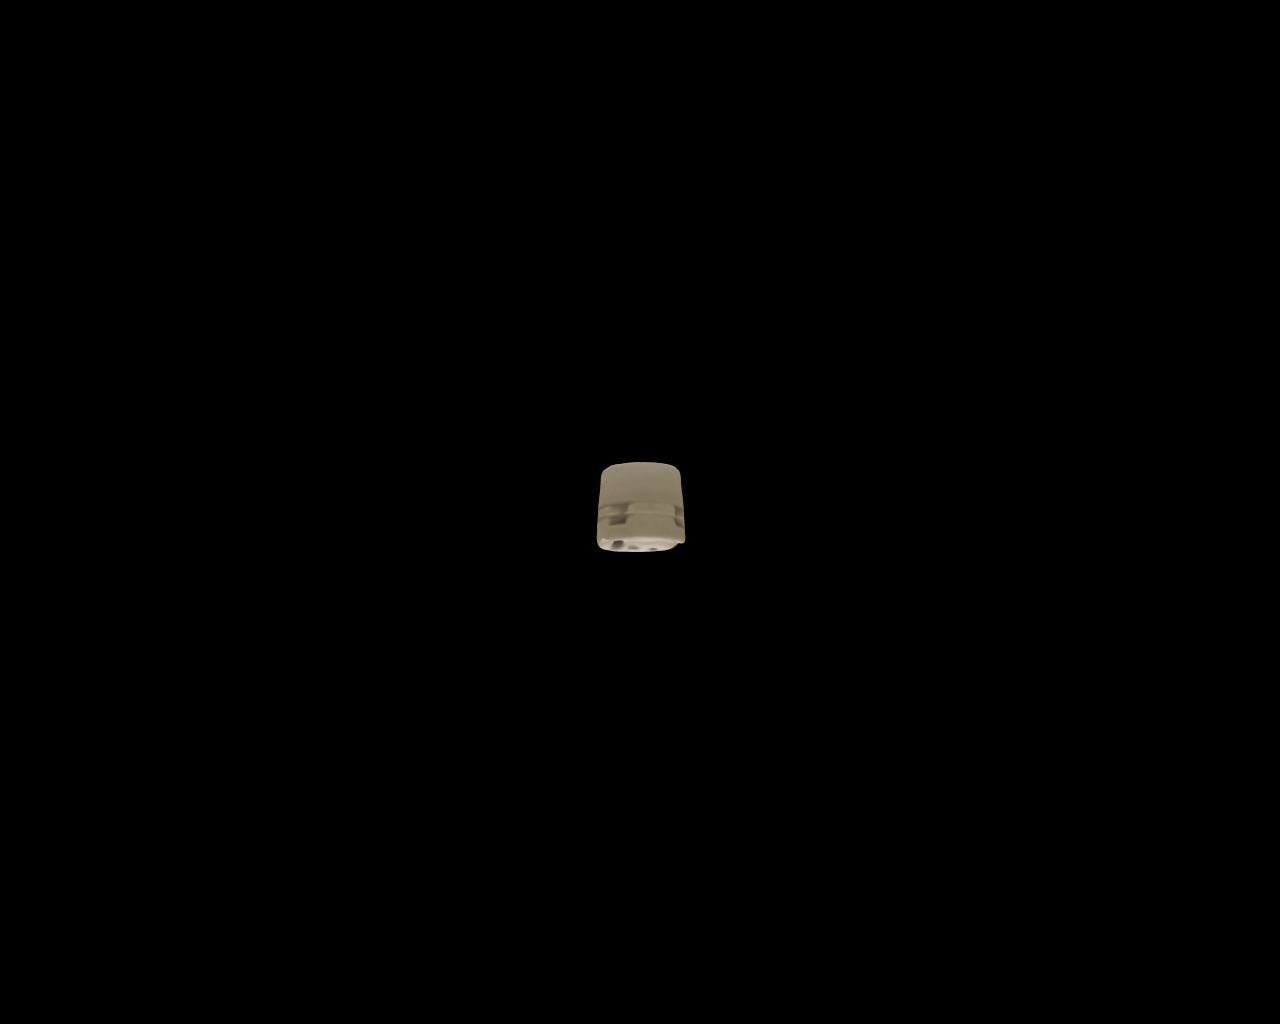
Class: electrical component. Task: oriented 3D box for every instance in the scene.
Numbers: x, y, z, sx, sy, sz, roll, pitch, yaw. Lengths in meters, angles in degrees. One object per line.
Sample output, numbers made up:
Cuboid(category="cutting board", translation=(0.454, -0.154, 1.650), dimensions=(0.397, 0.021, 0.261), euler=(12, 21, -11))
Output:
Cuboid(category="electrical component", translation=(0.001, -0.003, 0.650), dimensions=(0.055, 0.047, 0.055), euler=(0, -11, 0))
